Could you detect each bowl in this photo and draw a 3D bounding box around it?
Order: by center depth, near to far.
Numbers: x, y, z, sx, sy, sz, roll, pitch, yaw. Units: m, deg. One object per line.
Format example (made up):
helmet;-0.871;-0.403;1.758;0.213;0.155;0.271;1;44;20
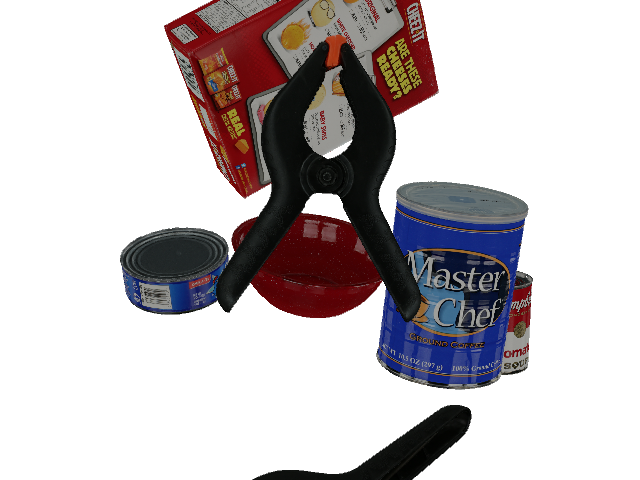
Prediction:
bowl;-0.009;0.030;1.039;0.162;0.055;0.162;8;25;-4

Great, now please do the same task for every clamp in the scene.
clamp;-0.007;-0.032;0.626;0.120;0.171;0.039;-6;1;-8
clamp;0.015;0.165;0.649;0.210;0.036;0.164;-6;29;3

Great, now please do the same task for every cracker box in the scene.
cracker box;-0.013;-0.160;0.945;0.213;0.164;0.072;-30;44;-12

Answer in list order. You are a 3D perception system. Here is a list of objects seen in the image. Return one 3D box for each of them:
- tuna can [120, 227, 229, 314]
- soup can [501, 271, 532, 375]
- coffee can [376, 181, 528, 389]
tuna can;-0.115;0.024;0.851;0.086;0.034;0.086;-3;28;1
soup can;0.198;0.090;1.180;0.068;0.102;0.068;0;15;0
coffee can;0.103;0.033;0.848;0.103;0.140;0.103;6;16;-2
